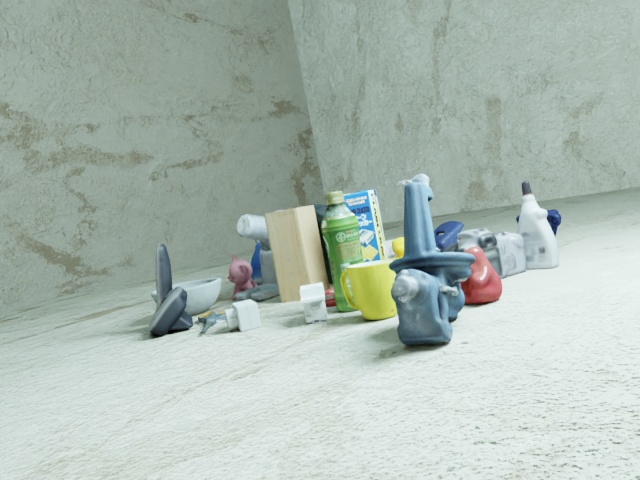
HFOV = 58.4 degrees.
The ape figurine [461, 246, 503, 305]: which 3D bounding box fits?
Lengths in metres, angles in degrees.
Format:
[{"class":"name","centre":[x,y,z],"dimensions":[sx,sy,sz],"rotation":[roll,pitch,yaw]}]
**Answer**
[{"class":"ape figurine","centre":[0.251,0.056,0.921],"dimensions":[0.076,0.092,0.078],"rotation":[-10,4,10]}]

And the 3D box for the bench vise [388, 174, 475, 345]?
[{"class":"bench vise","centre":[0.149,0.019,0.774],"dimensions":[0.121,0.220,0.207],"rotation":[-10,4,9]}]

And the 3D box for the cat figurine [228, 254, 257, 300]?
[{"class":"cat figurine","centre":[-0.207,0.092,1.514],"dimensions":[0.067,0.118,0.128],"rotation":[-11,4,0]}]

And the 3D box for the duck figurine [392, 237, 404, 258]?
[{"class":"duck figurine","centre":[0.199,0.037,1.418],"dimensions":[0.104,0.086,0.078],"rotation":[-10,4,16]}]

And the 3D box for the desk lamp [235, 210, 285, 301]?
[{"class":"desk lamp","centre":[-0.130,0.032,1.468],"dimensions":[0.117,0.213,0.204],"rotation":[-8,5,37]}]

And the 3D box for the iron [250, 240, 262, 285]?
[{"class":"iron","centre":[-0.108,0.054,1.639],"dimensions":[0.119,0.141,0.257],"rotation":[-14,5,-42]}]

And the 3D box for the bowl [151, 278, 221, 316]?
[{"class":"bowl","centre":[-0.314,0.143,1.379],"dimensions":[0.167,0.075,0.167],"rotation":[-11,4,1]}]

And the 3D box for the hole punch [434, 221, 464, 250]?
[{"class":"hole punch","centre":[0.334,0.000,1.554],"dimensions":[0.101,0.091,0.108],"rotation":[-12,4,-24]}]

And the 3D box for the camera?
[{"class":"camera","centre":[0.311,0.026,1.138],"dimensions":[0.143,0.101,0.136],"rotation":[-12,4,-23]}]

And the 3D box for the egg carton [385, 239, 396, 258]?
[{"class":"egg carton","centre":[0.183,0.040,1.558],"dimensions":[0.107,0.069,0.150],"rotation":[-11,4,2]}]

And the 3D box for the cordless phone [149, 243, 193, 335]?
[{"class":"cordless phone","centre":[-0.329,0.101,1.208],"dimensions":[0.094,0.185,0.147],"rotation":[-12,4,-18]}]

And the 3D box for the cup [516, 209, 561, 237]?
[{"class":"cup","centre":[0.501,-0.016,1.280],"dimensions":[0.092,0.095,0.117],"rotation":[-12,4,-18]}]

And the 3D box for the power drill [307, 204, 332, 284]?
[{"class":"power drill","centre":[0.014,0.005,1.494],"dimensions":[0.076,0.208,0.229],"rotation":[-12,4,-16]}]

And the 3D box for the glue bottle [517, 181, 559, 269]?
[{"class":"glue bottle","centre":[0.417,-0.030,1.121],"dimensions":[0.037,0.173,0.078],"rotation":[-14,5,-39]}]
